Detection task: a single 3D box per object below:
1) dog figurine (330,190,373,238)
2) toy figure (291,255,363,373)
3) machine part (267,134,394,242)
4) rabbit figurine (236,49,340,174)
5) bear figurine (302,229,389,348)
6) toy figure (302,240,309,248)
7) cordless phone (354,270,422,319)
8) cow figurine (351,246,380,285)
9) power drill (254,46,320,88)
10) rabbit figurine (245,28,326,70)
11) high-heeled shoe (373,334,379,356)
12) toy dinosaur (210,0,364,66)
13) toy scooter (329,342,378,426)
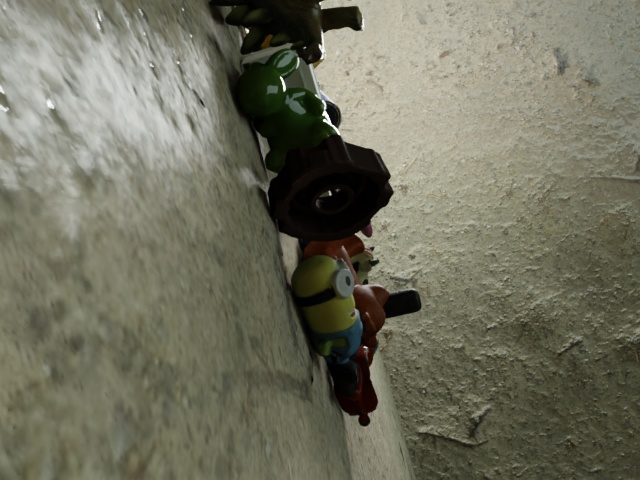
[{"bbox_3d":[0.084,-0.067,1.282,0.192,0.109,0.219,-100,-179,-48],"label":"dog figurine"},{"bbox_3d":[0.013,0.107,0.771,0.082,0.089,0.179,-124,-158,-61],"label":"toy figure"},{"bbox_3d":[0.014,-0.068,0.766,0.179,0.179,0.056,67,6,-55],"label":"machine part"},{"bbox_3d":[-0.055,-0.202,0.781,0.170,0.121,0.159,34,45,-59],"label":"rabbit figurine"},{"bbox_3d":[0.060,0.067,0.885,0.196,0.132,0.120,47,-13,30],"label":"bear figurine"},{"bbox_3d":[-0.002,-0.005,1.027,0.064,0.058,0.154,62,6,1],"label":"toy figure"},{"bbox_3d":[0.089,0.100,1.006,0.089,0.184,0.146,-73,147,-72],"label":"cordless phone"},{"bbox_3d":[0.066,0.090,1.098,0.085,0.127,0.194,-101,175,-64],"label":"cow figurine"},{"bbox_3d":[-0.072,-0.375,1.126,0.207,0.086,0.232,-17,94,-76],"label":"power drill"},{"bbox_3d":[-0.078,-0.368,0.957,0.173,0.162,0.122,57,16,4],"label":"rabbit figurine"},{"bbox_3d":[0.087,0.232,1.214,0.145,0.086,0.249,101,12,-45],"label":"high-heeled shoe"},{"bbox_3d":[-0.060,-0.384,0.777,0.104,0.199,0.472,66,10,-50],"label":"toy dinosaur"},{"bbox_3d":[0.059,0.230,0.907,0.184,0.075,0.135,-82,155,-69],"label":"toy scooter"}]
